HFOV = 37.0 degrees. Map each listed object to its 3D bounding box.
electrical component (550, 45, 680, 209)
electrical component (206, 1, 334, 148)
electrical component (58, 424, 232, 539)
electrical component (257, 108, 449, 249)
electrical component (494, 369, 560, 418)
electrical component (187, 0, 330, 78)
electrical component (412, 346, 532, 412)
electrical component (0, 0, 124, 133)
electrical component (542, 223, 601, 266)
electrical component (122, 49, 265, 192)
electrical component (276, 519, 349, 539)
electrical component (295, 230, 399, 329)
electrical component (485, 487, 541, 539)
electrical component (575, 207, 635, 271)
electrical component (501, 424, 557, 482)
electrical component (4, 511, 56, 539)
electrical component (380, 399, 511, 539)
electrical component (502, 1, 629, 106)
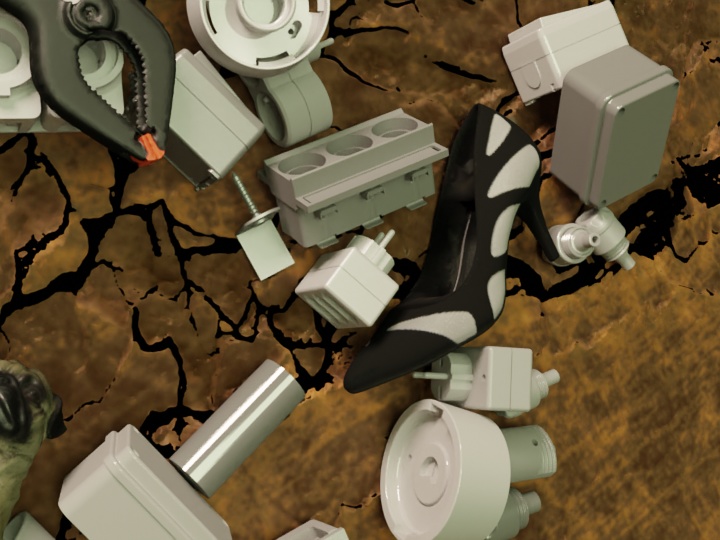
[{"bbox_3d":[0.208,-0.115,0.880,0.078,0.057,0.113,-26,140,-23],"label":"electrical component"},{"bbox_3d":[-0.054,-0.168,0.807,0.074,0.052,0.138,-28,96,-22],"label":"electrical component"},{"bbox_3d":[-0.141,0.166,0.723,0.057,0.078,0.113,-42,102,-5],"label":"electrical component"},{"bbox_3d":[-0.004,-0.068,0.811,0.121,0.079,0.063,-24,124,-23],"label":"electrical component"},{"bbox_3d":[0.136,0.096,0.877,0.061,0.035,0.035,-19,93,-26],"label":"electrical component"},{"bbox_3d":[-0.070,-0.184,0.750,0.099,0.064,0.099,-2,97,-16],"label":"electrical component"},{"bbox_3d":[0.078,0.082,0.827,0.076,0.083,0.047,5,84,-23],"label":"electrical component"},{"bbox_3d":[-0.224,-0.191,0.732,0.105,0.060,0.186,-4,87,-24],"label":"electrical component"},{"bbox_3d":[0.177,-0.022,0.889,0.035,0.061,0.035,2,85,-23],"label":"electrical component"},{"bbox_3d":[-0.123,-0.113,0.768,0.096,0.062,0.061,44,71,-14],"label":"electrical component"},{"bbox_3d":[-0.069,0.253,0.761,0.150,0.062,0.089,-25,96,-23],"label":"electrical component"},{"bbox_3d":[0.000,0.000,0.809,0.047,0.066,0.076,41,71,-15],"label":"electrical component"},{"bbox_3d":[0.114,0.192,0.855,0.062,0.043,0.043,-12,91,-25],"label":"electrical component"},{"bbox_3d":[0.213,-0.025,0.920,0.061,0.035,0.035,47,70,-16],"label":"electrical component"},{"bbox_3d":[0.124,0.148,0.861,0.081,0.043,0.043,-1,86,-34],"label":"electrical component"},{"bbox_3d":[-0.210,0.197,0.717,0.065,0.044,0.044,40,72,-20],"label":"electrical component"},{"bbox_3d":[0.069,0.155,0.806,0.060,0.108,0.108,14,80,-28],"label":"electrical component"},{"bbox_3d":[0.177,-0.188,0.903,0.096,0.062,0.061,-26,96,-23],"label":"electrical component"}]
